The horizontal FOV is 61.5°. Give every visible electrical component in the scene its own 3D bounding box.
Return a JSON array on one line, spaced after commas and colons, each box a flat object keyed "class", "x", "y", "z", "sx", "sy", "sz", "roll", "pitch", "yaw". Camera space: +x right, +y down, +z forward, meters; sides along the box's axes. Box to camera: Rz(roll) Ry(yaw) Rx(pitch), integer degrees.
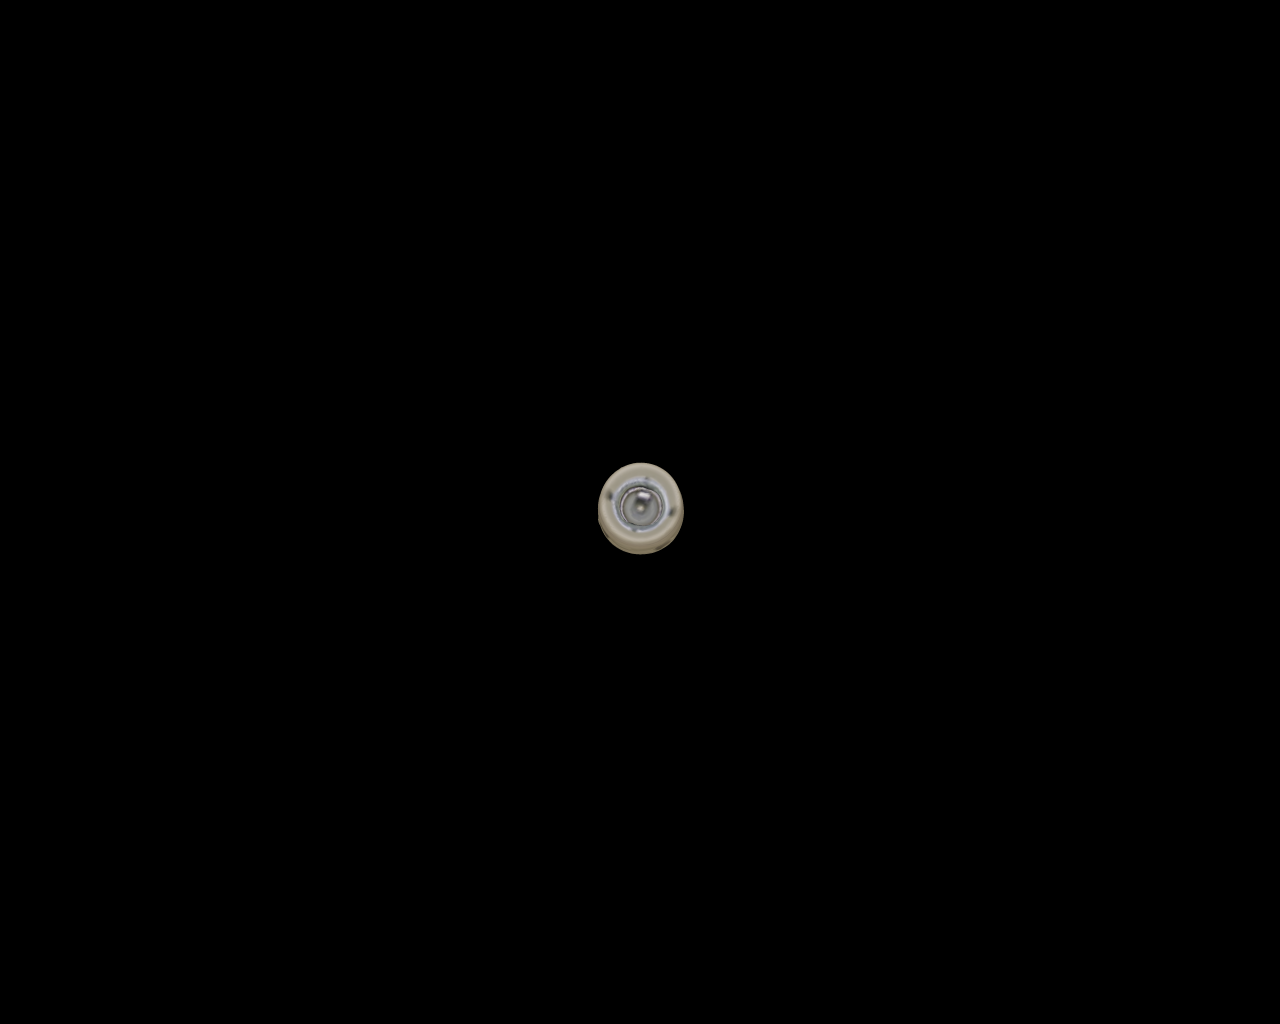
[{"class": "electrical component", "x": 0.001, "y": -0.003, "z": 0.650, "sx": 0.055, "sy": 0.055, "sz": 0.047, "roll": 0, "pitch": -8, "yaw": 0}]
